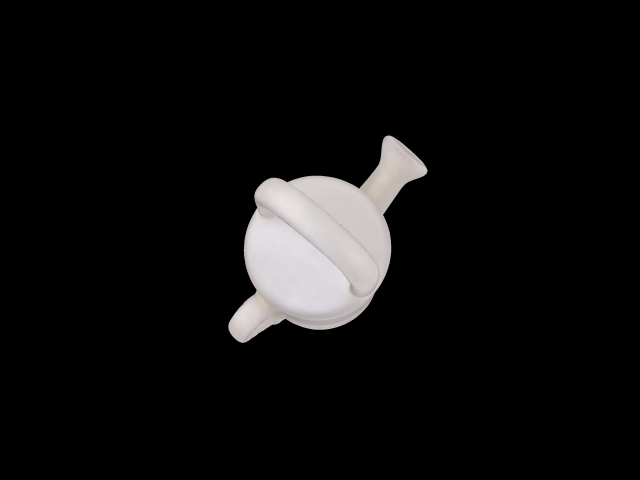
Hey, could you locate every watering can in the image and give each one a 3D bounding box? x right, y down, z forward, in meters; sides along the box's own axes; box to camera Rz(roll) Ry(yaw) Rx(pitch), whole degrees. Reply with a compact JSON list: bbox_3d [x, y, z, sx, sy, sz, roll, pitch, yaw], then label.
[{"bbox_3d":[0.002,0.000,0.400,0.101,0.194,0.173,22,79,5],"label":"watering can"}]
